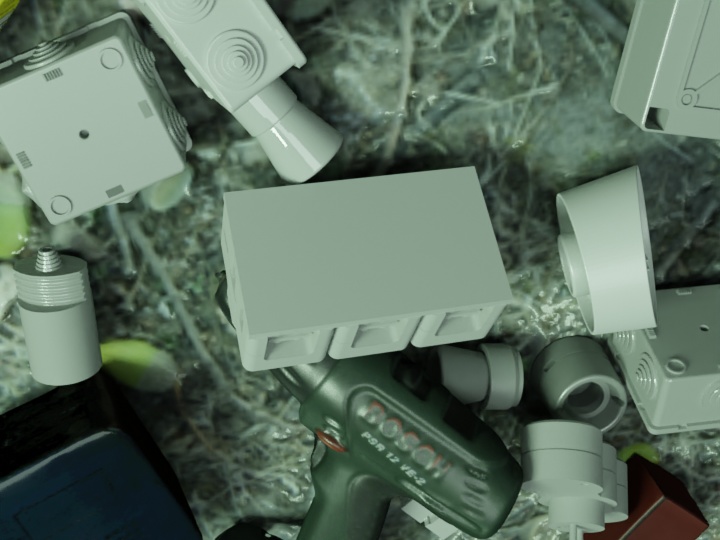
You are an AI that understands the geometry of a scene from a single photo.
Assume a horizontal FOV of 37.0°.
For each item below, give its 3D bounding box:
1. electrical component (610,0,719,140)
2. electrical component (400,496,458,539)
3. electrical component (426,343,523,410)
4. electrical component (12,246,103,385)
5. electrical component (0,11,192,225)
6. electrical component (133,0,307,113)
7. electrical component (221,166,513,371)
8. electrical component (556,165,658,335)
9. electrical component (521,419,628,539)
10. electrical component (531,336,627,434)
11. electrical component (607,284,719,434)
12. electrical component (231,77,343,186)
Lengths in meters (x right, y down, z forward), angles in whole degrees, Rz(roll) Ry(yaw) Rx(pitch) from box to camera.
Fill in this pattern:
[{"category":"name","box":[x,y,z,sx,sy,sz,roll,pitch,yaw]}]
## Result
[{"category":"electrical component","box":[0.216,-0.133,0.627,0.109,0.056,0.108,5,116,-11]},{"category":"electrical component","box":[0.062,0.150,0.751,0.055,0.048,0.066,-41,116,20]},{"category":"electrical component","box":[0.076,0.071,0.713,0.055,0.045,0.045,1,116,-10]},{"category":"electrical component","box":[-0.183,0.024,0.648,0.043,0.043,0.081,-5,117,-7]},{"category":"electrical component","box":[-0.151,-0.082,0.597,0.100,0.048,0.099,-23,117,3]},{"category":"electrical component","box":[-0.082,-0.133,0.556,0.048,0.100,0.099,-39,117,-3]},{"category":"electrical component","box":[0.000,0.000,0.627,0.150,0.089,0.061,-7,155,-13]},{"category":"electrical component","box":[0.157,-0.010,0.659,0.064,0.099,0.099,-14,118,5]},{"category":"electrical component","box":[0.145,0.154,0.718,0.052,0.073,0.138,-5,155,23]},{"category":"electrical component","box":[0.149,0.080,0.728,0.055,0.047,0.055,-4,117,-7]},{"category":"electrical component","box":[0.219,0.054,0.699,0.100,0.099,0.048,-5,130,-7]},{"category":"electrical component","box":[-0.047,-0.086,0.618,0.044,0.044,0.065,-39,111,10]}]
